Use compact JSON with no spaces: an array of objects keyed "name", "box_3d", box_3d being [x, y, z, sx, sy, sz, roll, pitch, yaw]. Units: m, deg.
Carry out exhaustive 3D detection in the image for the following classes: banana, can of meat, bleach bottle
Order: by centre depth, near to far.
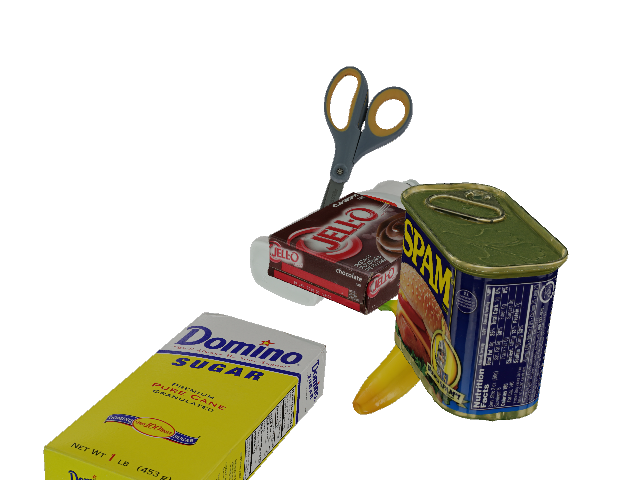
[{"name":"can of meat","box_3d":[0.074,0.028,0.526,0.057,0.084,0.102,-4,25,-14]},{"name":"banana","box_3d":[0.077,0.101,0.993,0.070,0.037,0.197,-22,17,19]},{"name":"bleach bottle","box_3d":[0.034,-0.014,1.269,0.103,0.068,0.250,22,39,31]}]

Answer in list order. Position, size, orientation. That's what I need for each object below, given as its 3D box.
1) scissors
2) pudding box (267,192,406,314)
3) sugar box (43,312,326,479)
[{"name":"scissors","box_3d":[0.039,-0.072,1.032,0.096,0.202,0.016,2,-12,5]},{"name":"pudding box","box_3d":[0.029,0.007,0.794,0.090,0.039,0.113,21,29,30]},{"name":"sugar box","box_3d":[-0.073,0.105,0.635,0.093,0.048,0.176,14,30,20]}]
